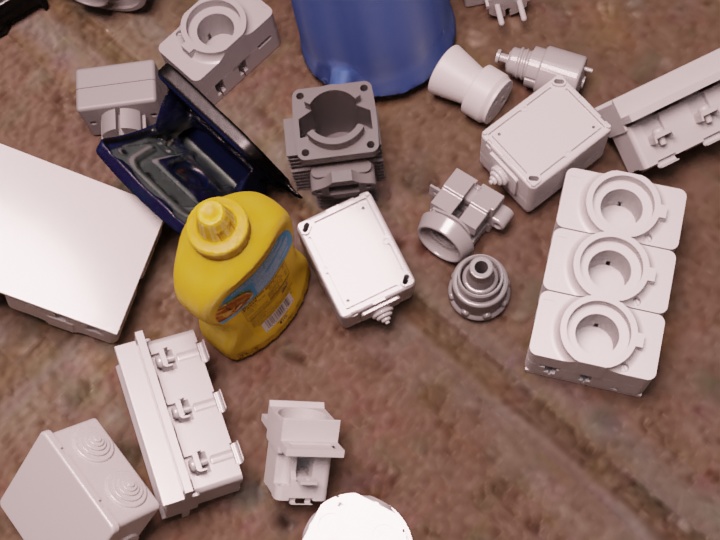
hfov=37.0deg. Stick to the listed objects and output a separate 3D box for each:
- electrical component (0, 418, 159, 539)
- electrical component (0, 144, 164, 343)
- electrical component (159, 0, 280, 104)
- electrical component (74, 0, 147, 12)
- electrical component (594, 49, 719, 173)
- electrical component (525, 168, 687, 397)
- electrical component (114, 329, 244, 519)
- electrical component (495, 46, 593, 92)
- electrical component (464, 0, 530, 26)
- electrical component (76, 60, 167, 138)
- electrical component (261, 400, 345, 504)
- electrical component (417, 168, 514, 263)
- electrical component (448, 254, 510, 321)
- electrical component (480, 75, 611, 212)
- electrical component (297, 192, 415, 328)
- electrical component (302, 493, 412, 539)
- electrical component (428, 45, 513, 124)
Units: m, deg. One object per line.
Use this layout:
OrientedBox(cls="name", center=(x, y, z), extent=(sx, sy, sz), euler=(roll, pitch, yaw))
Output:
OrientedBox(cls="electrical component", center=(-0.197, 0.165, 0.760), extent=(0.099, 0.048, 0.099), euler=(48, 123, 18))
OrientedBox(cls="electrical component", center=(-0.256, -0.026, 0.824), extent=(0.186, 0.060, 0.105), euler=(21, 72, -8))
OrientedBox(cls="electrical component", center=(-0.117, -0.190, 0.898), extent=(0.050, 0.055, 0.089), euler=(42, 78, 16))
OrientedBox(cls="electrical component", center=(-0.224, -0.258, 0.906), extent=(0.108, 0.108, 0.060), euler=(12, 78, 9))
OrientedBox(cls="electrical component", center=(0.257, -0.127, 0.842), extent=(0.121, 0.079, 0.063), euler=(-26, 93, -5))
OrientedBox(cls="electrical component", center=(0.183, 0.007, 0.801), extent=(0.089, 0.061, 0.150), euler=(12, 72, 9))
OrientedBox(cls="electrical component", center=(-0.131, 0.109, 0.784), extent=(0.063, 0.078, 0.121), euler=(-15, 69, -17))
OrientedBox(cls="electrical component", center=(0.149, -0.163, 0.876), extent=(0.078, 0.040, 0.040), euler=(19, 73, 11))
OrientedBox(cls="electrical component", center=(0.120, -0.239, 0.902), extent=(0.066, 0.047, 0.076), euler=(-11, 70, 2))
OrientedBox(cls="electrical component", center=(-0.194, -0.125, 0.885), extent=(0.066, 0.047, 0.076), euler=(-7, 70, 2))
OrientedBox(cls="electrical component", center=(-0.044, 0.130, 0.769), extent=(0.042, 0.081, 0.063), euler=(6, 98, -17))
OrientedBox(cls="electrical component", center=(0.077, -0.040, 0.836), extent=(0.066, 0.048, 0.055), euler=(33, 68, 14))
OrientedBox(cls="electrical component", center=(0.090, 0.008, 0.808), extent=(0.048, 0.062, 0.048), euler=(-1, 70, 4))
OrientedBox(cls="electrical component", center=(0.138, -0.092, 0.841), extent=(0.096, 0.061, 0.061), euler=(-37, 72, -9))
OrientedBox(cls="electrical component", center=(0.000, 0.000, 0.822), extent=(0.062, 0.061, 0.096), euler=(-26, 79, -5))
OrientedBox(cls="electrical component", center=(-0.003, 0.197, 0.754), extent=(0.080, 0.051, 0.080), euler=(-1, 70, 4))
OrientedBox(cls="electrical component", center=(0.090, -0.150, 0.874), extent=(0.055, 0.045, 0.045), euler=(34, 76, 14))
